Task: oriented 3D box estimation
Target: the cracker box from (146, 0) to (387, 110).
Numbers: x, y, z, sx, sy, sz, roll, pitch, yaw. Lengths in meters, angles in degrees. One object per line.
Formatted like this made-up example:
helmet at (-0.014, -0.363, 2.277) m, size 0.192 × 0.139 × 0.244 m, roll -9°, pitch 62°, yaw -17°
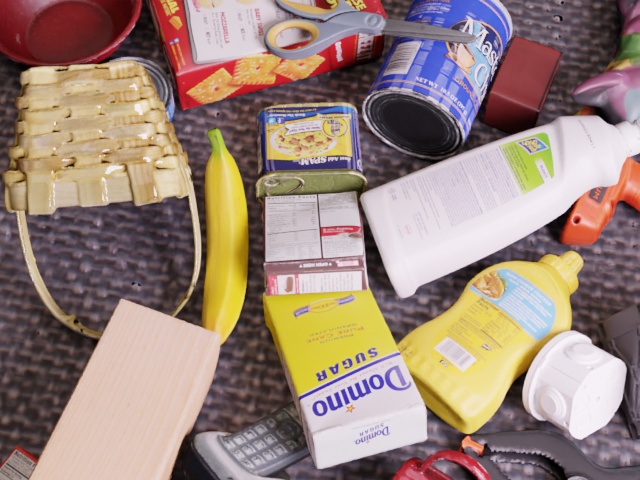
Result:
cracker box at (-0.061, -0.236, 1.070) m, size 0.213 × 0.072 × 0.164 m, roll -16°, pitch 66°, yaw -10°

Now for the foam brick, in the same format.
foam brick at (0.197, -0.148, 1.040) m, size 0.051 × 0.053 × 0.078 m, roll 21°, pitch 64°, yaw 9°

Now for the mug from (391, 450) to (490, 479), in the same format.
mug at (0.090, 0.214, 0.826) m, size 0.081 × 0.117 × 0.093 m, roll 30°, pitch 27°, yaw 19°

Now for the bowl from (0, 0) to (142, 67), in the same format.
bowl at (-0.255, -0.223, 1.068) m, size 0.162 × 0.055 × 0.162 m, roll 0°, pitch 63°, yaw -1°

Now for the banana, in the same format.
banana at (-0.089, 0.003, 0.952) m, size 0.037 × 0.069 × 0.198 m, roll -11°, pitch 71°, yaw 20°

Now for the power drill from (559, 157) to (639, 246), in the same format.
power drill at (0.318, 0.002, 0.966) m, size 0.188 × 0.057 × 0.184 m, roll 24°, pitch 66°, yaw 9°

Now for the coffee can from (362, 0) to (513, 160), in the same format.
coffee can at (0.113, -0.162, 1.017) m, size 0.103 × 0.103 × 0.140 m, roll 21°, pitch 65°, yaw 9°

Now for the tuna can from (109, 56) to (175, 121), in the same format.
tuna can at (-0.185, -0.134, 1.037) m, size 0.086 × 0.034 × 0.086 m, roll 0°, pitch 63°, yaw -1°

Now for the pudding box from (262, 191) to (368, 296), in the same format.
pudding box at (-0.006, 0.001, 0.944) m, size 0.090 × 0.039 × 0.113 m, roll -4°, pitch 33°, yaw 0°

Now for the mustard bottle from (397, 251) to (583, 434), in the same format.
mustard bottle at (0.159, 0.073, 0.923) m, size 0.191 × 0.058 × 0.096 m, roll -40°, pitch 56°, yaw -19°

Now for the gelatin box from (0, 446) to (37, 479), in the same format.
gelatin box at (-0.241, 0.223, 0.859) m, size 0.073 × 0.030 × 0.089 m, roll 30°, pitch 65°, yaw 14°

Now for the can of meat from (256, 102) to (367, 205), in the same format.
can of meat at (-0.010, -0.081, 1.000) m, size 0.102 × 0.057 × 0.084 m, roll -2°, pitch 61°, yaw -3°

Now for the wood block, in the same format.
wood block at (-0.157, 0.163, 0.834) m, size 0.091 × 0.090 × 0.206 m, roll 20°, pitch 54°, yaw 1°

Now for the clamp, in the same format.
clamp at (0.207, 0.220, 0.859) m, size 0.210 × 0.036 × 0.164 m, roll 18°, pitch 56°, yaw 10°

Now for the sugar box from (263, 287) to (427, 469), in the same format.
sugar box at (0.017, 0.100, 0.877) m, size 0.093 × 0.048 × 0.176 m, roll -14°, pitch 36°, yaw -9°

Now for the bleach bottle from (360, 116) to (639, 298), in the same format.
bleach bottle at (0.168, -0.041, 0.943) m, size 0.251 × 0.068 × 0.102 m, roll -21°, pitch 61°, yaw 5°

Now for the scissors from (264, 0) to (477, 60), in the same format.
scissors at (0.033, -0.186, 0.981) m, size 0.202 × 0.016 × 0.096 m, roll 28°, pitch 75°, yaw 23°
